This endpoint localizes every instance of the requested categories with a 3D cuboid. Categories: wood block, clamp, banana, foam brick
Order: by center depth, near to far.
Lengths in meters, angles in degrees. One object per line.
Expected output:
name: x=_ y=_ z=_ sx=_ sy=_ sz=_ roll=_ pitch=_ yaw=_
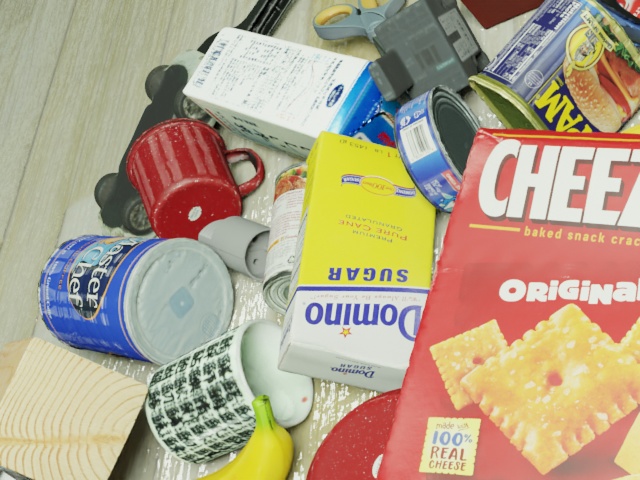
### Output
banana: x=-0.081 y=0.171 z=0.745 sx=0.198 sy=0.069 sz=0.037 roll=-35 pitch=1 yaw=31
wood block: x=-0.211 y=0.134 z=0.822 sx=0.090 sy=0.090 sz=0.206 roll=-67 pitch=17 yaw=-15
foam brick: x=0.149 y=-0.210 z=0.825 sx=0.078 sy=0.053 sz=0.051 roll=-16 pitch=50 yaw=37
clamp: x=-0.071 y=-0.172 z=1.033 sx=0.210 sy=0.036 sz=0.164 roll=-34 pitch=47 yaw=26

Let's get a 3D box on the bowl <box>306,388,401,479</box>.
bowl: x=0.046 y=0.143 z=0.624 sx=0.162 sy=0.055 sz=0.162 roll=-23 pitch=42 yaw=22

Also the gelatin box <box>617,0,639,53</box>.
gelatin box: x=0.215 y=-0.169 z=0.742 sx=0.089 sy=0.030 sz=0.073 roll=-51 pitch=38 yaw=1

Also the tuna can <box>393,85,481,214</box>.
tuna can: x=0.088 y=-0.062 z=0.741 sx=0.034 sy=0.086 sz=0.086 roll=-27 pitch=44 yaw=30

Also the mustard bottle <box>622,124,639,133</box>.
mustard bottle: x=0.186 y=-0.011 z=0.622 sx=0.191 sy=0.058 sz=0.096 roll=-52 pitch=39 yaw=-2

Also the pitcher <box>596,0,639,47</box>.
pitcher: x=0.239 y=-0.193 z=0.640 sx=0.145 sy=0.149 sz=0.243 roll=-32 pitch=53 yaw=-6

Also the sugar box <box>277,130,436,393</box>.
sugar box: x=0.029 y=0.013 z=0.732 sx=0.048 sy=0.093 sz=0.176 roll=114 pitch=166 yaw=-53

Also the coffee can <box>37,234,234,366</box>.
coffee can: x=-0.155 y=0.048 z=0.885 sx=0.141 sy=0.102 sz=0.102 roll=3 pitch=62 yaw=47

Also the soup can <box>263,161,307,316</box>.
soup can: x=-0.005 y=0.001 z=0.800 sx=0.069 sy=0.068 sz=0.102 roll=-21 pitch=47 yaw=33

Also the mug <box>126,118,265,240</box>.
mug: x=-0.105 y=-0.049 z=0.938 sx=0.117 sy=0.093 sz=0.081 roll=-15 pitch=45 yaw=-11

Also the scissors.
scissors: x=0.032 y=-0.171 z=0.895 sx=0.096 sy=0.016 sz=0.201 roll=-17 pitch=31 yaw=20

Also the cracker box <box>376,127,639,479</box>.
cracker box: x=0.135 y=0.051 z=0.535 sx=0.164 sy=0.072 sz=0.213 roll=6 pitch=68 yaw=31

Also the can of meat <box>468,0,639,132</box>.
can of meat: x=0.159 y=-0.100 z=0.688 sx=0.084 sy=0.102 sz=0.057 roll=-49 pitch=37 yaw=0
